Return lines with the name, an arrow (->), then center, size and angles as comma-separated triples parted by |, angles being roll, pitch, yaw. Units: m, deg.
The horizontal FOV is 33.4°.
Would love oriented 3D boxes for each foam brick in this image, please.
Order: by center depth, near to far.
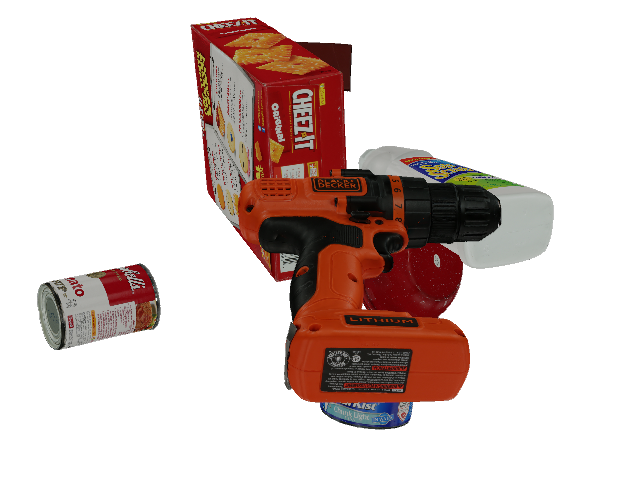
foam brick -> -0.010, -0.190, 1.166 | 0.078, 0.051, 0.053 | 0, 12, -16

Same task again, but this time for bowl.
bowl -> 0.113, 0.026, 1.221 | 0.161, 0.162, 0.055 | 0, -7, -41

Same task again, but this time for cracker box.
cracker box -> -0.045, -0.086, 0.899 | 0.072, 0.164, 0.214 | -11, 26, -17

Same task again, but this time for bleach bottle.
bleach bottle -> 0.107, -0.046, 1.031 | 0.102, 0.068, 0.251 | -7, 21, -29

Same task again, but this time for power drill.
power drill -> 0.041, 0.021, 0.684 | 0.184, 0.057, 0.187 | -1, 35, -5

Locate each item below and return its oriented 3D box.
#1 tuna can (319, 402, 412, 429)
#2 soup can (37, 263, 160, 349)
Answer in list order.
tuna can -> 0.042, 0.141, 0.972 | 0.086, 0.034, 0.086 | 7, 11, -1
soup can -> -0.218, 0.065, 1.047 | 0.102, 0.068, 0.069 | -11, 6, -32
